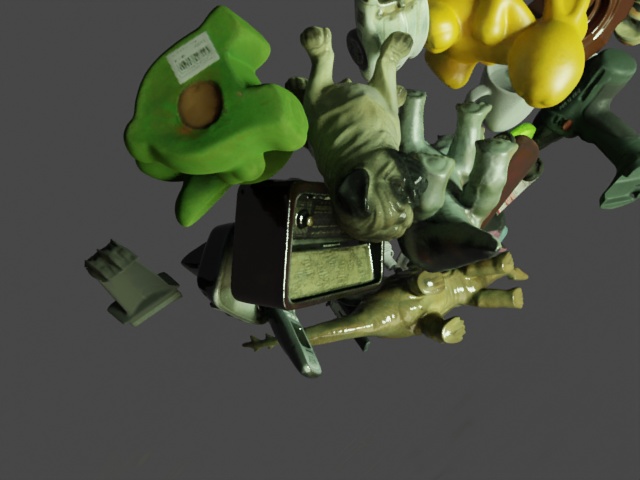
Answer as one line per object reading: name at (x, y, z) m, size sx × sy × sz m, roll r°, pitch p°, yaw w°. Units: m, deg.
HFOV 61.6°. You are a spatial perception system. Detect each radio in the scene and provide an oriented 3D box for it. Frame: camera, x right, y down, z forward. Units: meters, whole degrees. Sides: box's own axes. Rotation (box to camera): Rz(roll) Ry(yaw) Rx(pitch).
radio at (-0.001, -0.002, 0.615) m, size 0.229 × 0.073 × 0.131 m, roll -4°, pitch 98°, yaw -60°

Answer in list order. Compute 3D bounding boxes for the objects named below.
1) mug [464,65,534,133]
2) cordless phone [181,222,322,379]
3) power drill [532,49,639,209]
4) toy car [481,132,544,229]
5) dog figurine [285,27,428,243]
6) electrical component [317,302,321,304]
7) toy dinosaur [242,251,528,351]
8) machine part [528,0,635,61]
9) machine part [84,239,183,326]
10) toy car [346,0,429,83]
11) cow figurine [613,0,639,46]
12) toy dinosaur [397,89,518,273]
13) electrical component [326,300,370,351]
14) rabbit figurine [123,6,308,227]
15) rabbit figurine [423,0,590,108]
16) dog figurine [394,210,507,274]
mug at (0.243, -0.188, 0.721) m, size 0.109 × 0.081 × 0.107 m, roll -29°, pitch 157°, yaw -7°
cordless phone at (-0.069, 0.080, 0.627) m, size 0.089 × 0.184 × 0.146 m, roll -36°, pitch 151°, yaw 4°
power drill at (0.414, -0.150, 0.815) m, size 0.086 × 0.207 × 0.231 m, roll -5°, pitch 149°, yaw -15°
toy car at (0.241, -0.065, 0.787) m, size 0.089 × 0.053 × 0.202 m, roll 23°, pitch 110°, yaw -35°
dog figurine at (0.028, -0.070, 0.491) m, size 0.121 × 0.190 × 0.172 m, roll -3°, pitch 159°, yaw 3°
electrical component at (-0.002, 0.068, 0.826) m, size 0.063 × 0.021 × 0.094 m, roll -63°, pitch 158°, yaw -16°
toy dinosaur at (0.127, 0.093, 0.784) m, size 0.471 × 0.105 × 0.199 m, roll -9°, pitch 178°, yaw -30°
machine part at (0.341, -0.297, 0.701) m, size 0.179 × 0.056 × 0.179 m, roll -29°, pitch 148°, yaw -20°
machine part at (-0.202, 0.050, 0.584) m, size 0.084 × 0.039 × 0.138 m, roll -27°, pitch 151°, yaw -11°
toy car at (0.062, -0.226, 0.478) m, size 0.073 × 0.056 × 0.201 m, roll -33°, pitch 150°, yaw -13°
cow figurine at (0.495, -0.367, 0.756) m, size 0.127 × 0.086 × 0.194 m, roll 5°, pitch 128°, yaw -44°
toy dinosaur at (0.131, -0.041, 0.596) m, size 0.131 × 0.405 × 0.191 m, roll 5°, pitch 125°, yaw 8°
electrical component at (0.060, 0.124, 0.904) m, size 0.048 × 0.119 × 0.074 m, roll -25°, pitch 146°, yaw -23°
rabbit figurine at (-0.077, -0.081, 0.468) m, size 0.159 × 0.121 × 0.170 m, roll -39°, pitch 166°, yaw 7°
rabbit figurine at (0.203, -0.205, 0.553) m, size 0.162 × 0.173 × 0.121 m, roll -35°, pitch 147°, yaw 0°
dog figurine at (0.259, 0.023, 1.007) m, size 0.219 × 0.109 × 0.191 m, roll -12°, pitch 140°, yaw -44°
